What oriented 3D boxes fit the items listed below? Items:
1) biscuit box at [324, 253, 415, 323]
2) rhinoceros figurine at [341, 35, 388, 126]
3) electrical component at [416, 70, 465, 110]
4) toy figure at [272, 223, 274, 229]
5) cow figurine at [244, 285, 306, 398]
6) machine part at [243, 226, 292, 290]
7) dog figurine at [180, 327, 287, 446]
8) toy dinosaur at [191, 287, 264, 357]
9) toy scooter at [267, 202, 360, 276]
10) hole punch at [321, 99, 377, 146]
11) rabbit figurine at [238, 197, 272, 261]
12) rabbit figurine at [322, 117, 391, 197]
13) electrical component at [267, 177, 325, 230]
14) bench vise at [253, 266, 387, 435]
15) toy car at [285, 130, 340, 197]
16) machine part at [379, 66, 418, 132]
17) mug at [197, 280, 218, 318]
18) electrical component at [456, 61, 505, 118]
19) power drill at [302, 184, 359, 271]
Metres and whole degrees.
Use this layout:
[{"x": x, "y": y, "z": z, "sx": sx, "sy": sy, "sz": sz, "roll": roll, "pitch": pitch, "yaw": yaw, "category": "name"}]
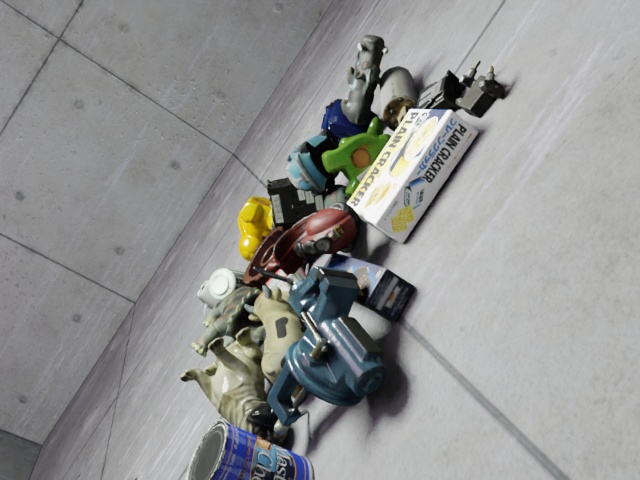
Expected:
[{"x": 0.064, "y": 0.068, "z": 0.843, "sx": 0.063, "sy": 0.059, "sz": 0.203, "roll": -60, "pitch": 20, "yaw": -6, "category": "biscuit box"}, {"x": 0.094, "y": -0.346, "z": 1.166, "sx": 0.112, "sy": 0.073, "sz": 0.190, "roll": -84, "pitch": 6, "yaw": -61, "category": "rhinoceros figurine"}, {"x": 0.209, "y": -0.250, "z": 0.999, "sx": 0.119, "sy": 0.047, "sz": 0.075, "roll": -27, "pitch": 35, "yaw": 51, "category": "electrical component"}, {"x": -0.080, "y": -0.065, "z": 1.377, "sx": 0.154, "sy": 0.058, "sz": 0.064, "roll": -49, "pitch": -17, "yaw": 26, "category": "toy figure"}, {"x": -0.063, "y": 0.160, "z": 0.905, "sx": 0.085, "sy": 0.127, "sz": 0.195, "roll": -45, "pitch": 26, "yaw": 25, "category": "cow figurine"}, {"x": -0.110, "y": 0.044, "z": 1.283, "sx": 0.179, "sy": 0.056, "sz": 0.179, "roll": -46, "pitch": 23, "yaw": 26, "category": "machine part"}, {"x": -0.112, "y": 0.258, "z": 0.896, "sx": 0.121, "sy": 0.191, "sz": 0.172, "roll": -51, "pitch": -17, "yaw": 23, "category": "dog figurine"}, {"x": -0.166, "y": 0.164, "z": 1.164, "sx": 0.192, "sy": 0.131, "sz": 0.405, "roll": -43, "pitch": 17, "yaw": 2, "category": "toy dinosaur"}, {"x": -0.021, "y": 0.005, "z": 0.915, "sx": 0.184, "sy": 0.075, "sz": 0.135, "roll": -17, "pitch": 21, "yaw": 52, "category": "toy scooter"}, {"x": 0.070, "y": -0.271, "z": 1.261, "sx": 0.092, "sy": 0.115, "sz": 0.142, "roll": -29, "pitch": 34, "yaw": 38, "category": "hole punch"}, {"x": -0.184, "y": -0.031, "z": 1.486, "sx": 0.162, "sy": 0.122, "sz": 0.173, "roll": 43, "pitch": 118, "yaw": 63, "category": "rabbit figurine"}, {"x": 0.084, "y": -0.166, "z": 1.067, "sx": 0.159, "sy": 0.121, "sz": 0.170, "roll": -49, "pitch": 3, "yaw": 4, "category": "rabbit figurine"}, {"x": -0.049, "y": -0.090, "z": 1.229, "sx": 0.058, "sy": 0.134, "sz": 0.114, "roll": -102, "pitch": 6, "yaw": -59, "category": "electrical component"}, {"x": -0.016, "y": 0.162, "z": 0.748, "sx": 0.224, "sy": 0.129, "sz": 0.240, "roll": 42, "pitch": 113, "yaw": 32, "category": "bench vise"}, {"x": -0.019, "y": -0.158, "z": 1.134, "sx": 0.103, "sy": 0.109, "sz": 0.162, "roll": -25, "pitch": 20, "yaw": 35, "category": "toy car"}, {"x": 0.164, "y": -0.297, "z": 1.126, "sx": 0.079, "sy": 0.079, "sz": 0.243, "roll": -45, "pitch": 24, "yaw": 30, "category": "machine part"}, {"x": -0.269, "y": 0.160, "z": 1.401, "sx": 0.109, "sy": 0.107, "sz": 0.081, "roll": -61, "pitch": 19, "yaw": -15, "category": "mug"}, {"x": 0.259, "y": -0.246, "z": 0.880, "sx": 0.078, "sy": 0.045, "sz": 0.102, "roll": -49, "pitch": 22, "yaw": 18, "category": "electrical component"}, {"x": -0.002, "y": -0.003, "z": 1.073, "sx": 0.207, "sy": 0.086, "sz": 0.232, "roll": -49, "pitch": 20, "yaw": 32, "category": "power drill"}]
